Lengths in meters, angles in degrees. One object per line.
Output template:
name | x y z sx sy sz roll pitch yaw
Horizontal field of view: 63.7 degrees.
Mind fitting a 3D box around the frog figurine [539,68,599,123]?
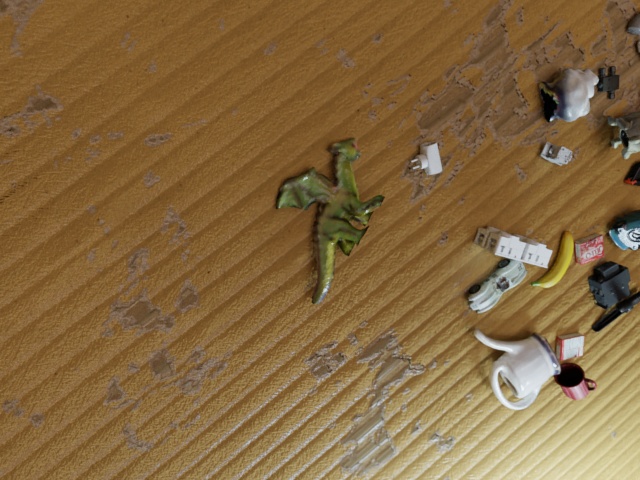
frog figurine | 0.692 -0.400 1.394 0.159 0.123 0.137 -22 91 1

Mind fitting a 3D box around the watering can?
watering can | 0.597 0.358 1.553 0.225 0.105 0.343 -31 111 -9

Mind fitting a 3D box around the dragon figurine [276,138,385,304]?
dragon figurine | 0.004 -0.064 1.276 0.242 0.122 0.410 31 90 -5
